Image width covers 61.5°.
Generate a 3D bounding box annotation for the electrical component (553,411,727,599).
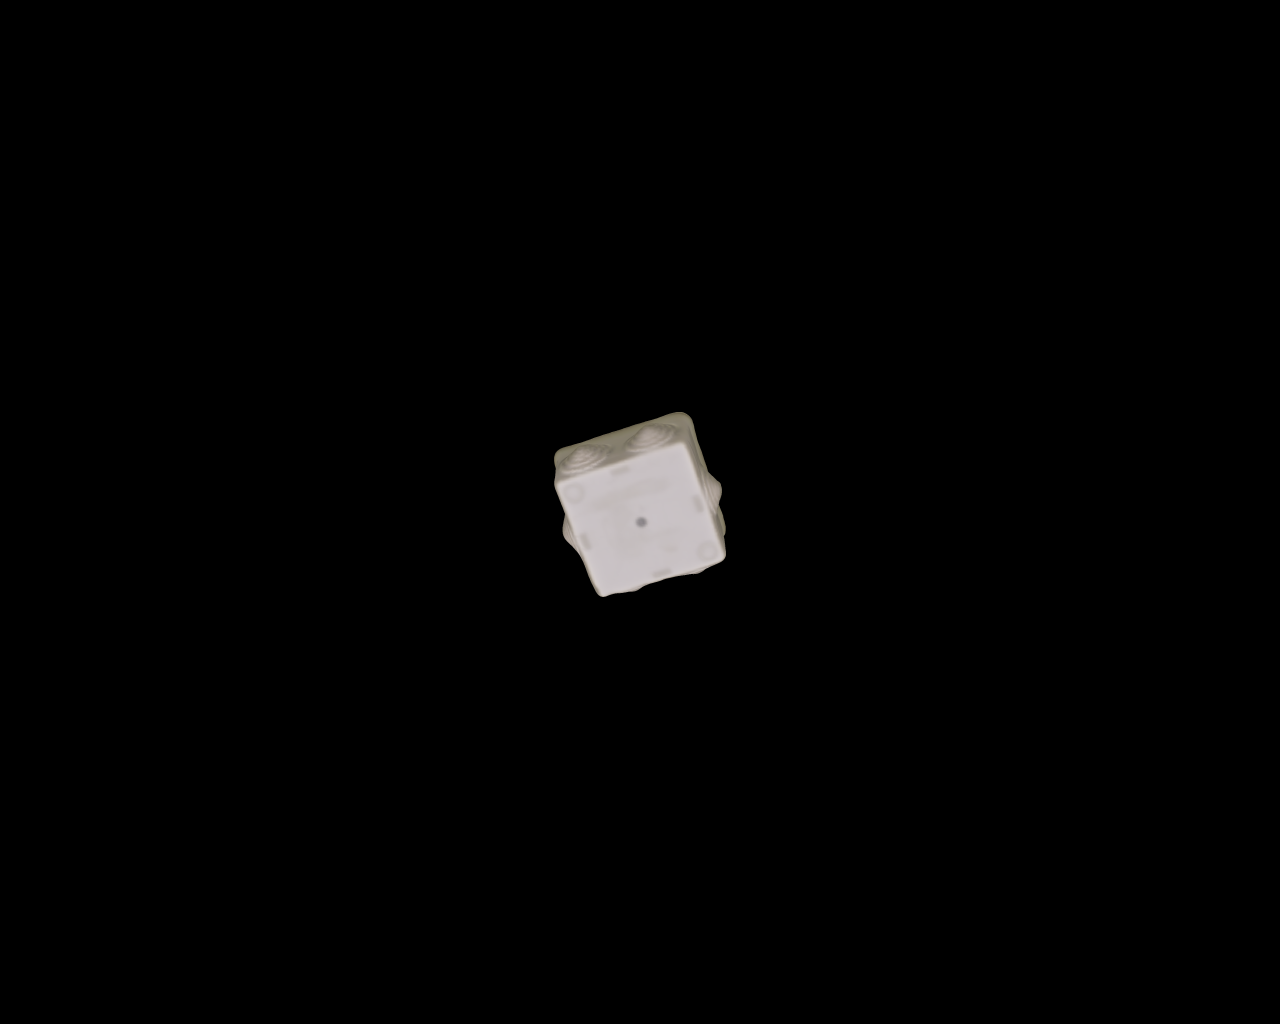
[{"bbox_3d":[0.001,-0.003,0.650,0.100,0.099,0.048,-17,22,7],"label":"electrical component"}]
